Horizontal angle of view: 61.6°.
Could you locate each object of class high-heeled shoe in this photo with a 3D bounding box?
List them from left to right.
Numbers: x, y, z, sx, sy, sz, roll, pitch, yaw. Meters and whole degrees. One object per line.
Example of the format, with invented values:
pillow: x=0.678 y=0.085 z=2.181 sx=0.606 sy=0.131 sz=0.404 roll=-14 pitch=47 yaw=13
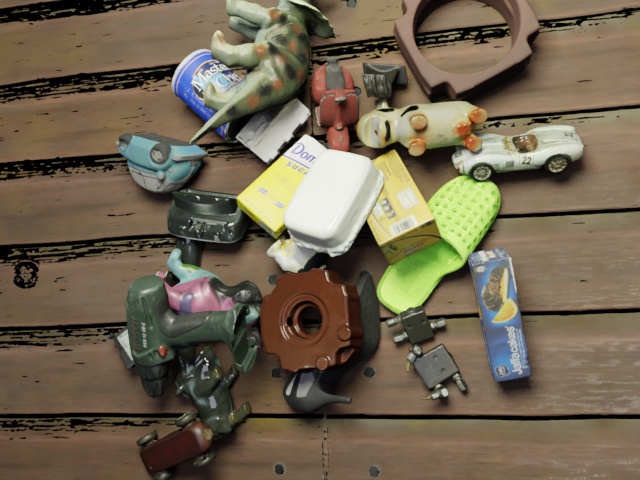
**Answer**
high-heeled shoe: x=0.017 y=0.176 z=0.930 sx=0.145 sy=0.086 sz=0.248 roll=-2 pitch=65 yaw=40

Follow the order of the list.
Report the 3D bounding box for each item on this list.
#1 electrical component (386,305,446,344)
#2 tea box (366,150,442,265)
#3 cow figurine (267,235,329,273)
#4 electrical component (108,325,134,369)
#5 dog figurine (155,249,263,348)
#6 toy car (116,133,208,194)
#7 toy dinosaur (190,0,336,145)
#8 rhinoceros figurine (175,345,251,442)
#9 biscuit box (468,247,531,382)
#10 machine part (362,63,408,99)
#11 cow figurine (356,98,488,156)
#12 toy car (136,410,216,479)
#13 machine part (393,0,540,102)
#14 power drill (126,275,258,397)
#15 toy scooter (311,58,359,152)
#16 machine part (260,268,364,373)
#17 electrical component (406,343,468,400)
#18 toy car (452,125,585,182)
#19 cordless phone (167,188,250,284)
electrical component: x=0.161 y=0.139 z=0.898 sx=0.094 sy=0.021 sz=0.063 roll=-20 pitch=115 yaw=8
tea box: x=0.118 y=-0.056 z=0.877 sx=0.098 sy=0.068 sz=0.170 roll=-25 pitch=50 yaw=8
cow figurine: x=-0.001 y=-0.003 z=0.930 sx=0.167 sy=0.068 sz=0.098 roll=-40 pitch=96 yaw=9
electrical component: x=-0.324 y=0.199 z=0.987 sx=0.075 sy=0.047 sz=0.119 roll=-43 pitch=80 yaw=5
dog figurine: x=-0.195 y=0.128 z=0.938 sx=0.219 sy=0.108 sz=0.191 roll=29 pitch=118 yaw=-3
toy car: x=-0.295 y=-0.136 z=0.983 sx=0.162 sy=0.109 sz=0.102 roll=15 pitch=106 yaw=20
toy dinosaur: x=-0.077 y=-0.301 z=0.889 sx=0.192 sy=0.131 sz=0.405 roll=12 pitch=70 yaw=-3
rhinoceros figurine: x=-0.202 y=0.258 z=0.952 sx=0.112 sy=0.073 sz=0.190 roll=-30 pitch=83 yaw=18
biscuit box: x=0.282 y=0.118 z=0.845 sx=0.059 sy=0.063 sz=0.202 roll=-13 pitch=101 yaw=11
machine part: x=0.105 y=-0.274 z=0.906 sx=0.084 sy=0.139 sz=0.039 roll=16 pitch=123 yaw=8
cow figurine: x=0.156 y=-0.189 z=0.876 sx=0.195 sy=0.127 sz=0.085 roll=-6 pitch=118 yaw=-3
toy car: x=-0.251 y=0.360 z=0.935 sx=0.202 sy=0.053 sz=0.089 roll=-36 pitch=82 yaw=37
machine part: x=0.242 y=-0.345 z=0.904 sx=0.201 sy=0.087 sz=0.201 roll=-28 pitch=80 yaw=7
power drill: x=-0.208 y=0.165 z=0.862 sx=0.207 sy=0.086 sz=0.231 roll=3 pitch=116 yaw=18
toy scooter: x=0.026 y=-0.235 z=0.895 sx=0.075 sy=0.135 sz=0.184 roll=-6 pitch=68 yaw=-2
machine part: x=-0.016 y=0.129 z=0.867 sx=0.180 sy=0.056 sz=0.179 roll=-6 pitch=76 yaw=26
electrical component: x=0.188 y=0.216 z=0.890 sx=0.078 sy=0.045 sz=0.102 roll=-27 pitch=81 yaw=9
toy car: x=0.318 y=-0.143 z=0.874 sx=0.202 sy=0.056 sz=0.073 roll=-5 pitch=43 yaw=10
cordless phone: x=-0.206 y=0.003 z=0.975 sx=0.147 sy=0.089 sz=0.184 roll=8 pitch=98 yaw=11
